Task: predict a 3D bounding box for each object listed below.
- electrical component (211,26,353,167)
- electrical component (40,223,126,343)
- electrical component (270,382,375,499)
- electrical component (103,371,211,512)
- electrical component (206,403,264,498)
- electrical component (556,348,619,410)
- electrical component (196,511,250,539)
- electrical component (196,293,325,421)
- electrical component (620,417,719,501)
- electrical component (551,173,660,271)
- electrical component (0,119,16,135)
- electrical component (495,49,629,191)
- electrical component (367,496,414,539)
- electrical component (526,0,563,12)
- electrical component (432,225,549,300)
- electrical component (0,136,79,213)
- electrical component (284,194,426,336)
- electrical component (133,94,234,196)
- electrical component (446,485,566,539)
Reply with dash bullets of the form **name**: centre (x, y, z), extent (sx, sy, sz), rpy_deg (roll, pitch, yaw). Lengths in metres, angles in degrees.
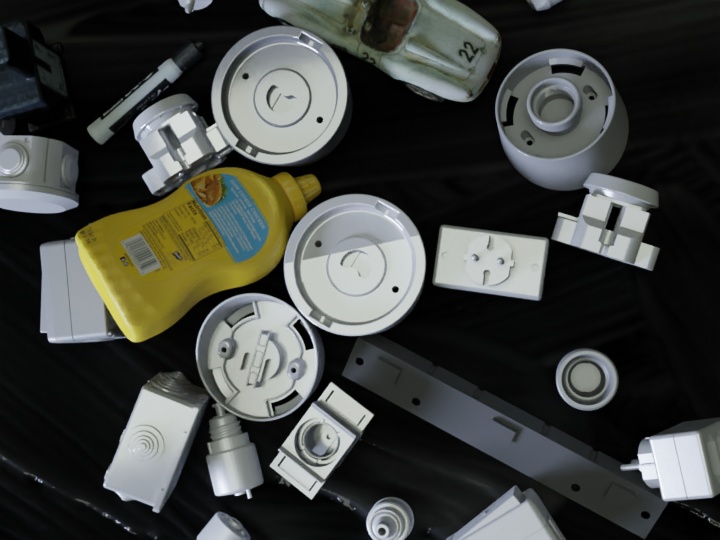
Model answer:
- **electrical component**: centre (-0.057, -0.133, 0.853), extent (0.108, 0.060, 0.108), rpy_deg (0, 87, 10)
- **electrical component**: centre (-0.224, 0.011, 0.875), extent (0.061, 0.062, 0.096), rpy_deg (-7, 86, 9)
- **electrical component**: centre (-0.027, 0.130, 0.833), extent (0.042, 0.064, 0.081), rpy_deg (37, 94, 9)
- **electrical component**: centre (-0.157, 0.130, 0.840), extent (0.048, 0.099, 0.099), rpy_deg (22, 91, -2)
- **electrical component**: centre (-0.103, 0.144, 0.858), extent (0.040, 0.040, 0.078), rpy_deg (-16, 85, 9)
- **electrical component**: centre (0.169, 0.081, 0.805), extent (0.045, 0.055, 0.045), rpy_deg (-1, 87, 10)
- **electrical component**: centre (-0.119, 0.226, 0.857), extent (0.044, 0.044, 0.065), rpy_deg (39, 89, 10)
- **electrical component**: centre (-0.076, 0.068, 0.845), extent (0.099, 0.064, 0.099), rpy_deg (-1, 87, 10)
- **electrical component**: centre (0.231, 0.140, 0.791), extent (0.077, 0.066, 0.047), rpy_deg (-15, 84, 38)
- **electrical component**: centre (0.190, -0.039, 0.807), extent (0.078, 0.058, 0.057), rpy_deg (18, 93, 10)
- **electrical component**: centre (-0.327, -0.129, 0.909), extent (0.055, 0.045, 0.045), rpy_deg (-6, 86, 9)
- **electrical component**: centre (0.154, -0.117, 0.826), extent (0.099, 0.064, 0.099), rpy_deg (-5, 75, 17)
- **electrical component**: centre (0.021, 0.194, 0.822), extent (0.035, 0.061, 0.035), rpy_deg (-1, 87, 10)
- **electrical component**: centre (0.154, -0.231, 0.830), extent (0.062, 0.043, 0.043), rpy_deg (-29, 83, 6)
- **electrical component**: centre (0.098, -0.006, 0.812), extent (0.083, 0.076, 0.047), rpy_deg (8, 89, 10)
- **electrical component**: centre (-0.270, -0.077, 0.879), extent (0.080, 0.080, 0.051), rpy_deg (1, 82, 10)
- **electrical component**: centre (0.000, 0.000, 0.835), extent (0.108, 0.060, 0.108), rpy_deg (-1, 81, 8)
- **electrical component**: centre (-0.147, -0.105, 0.870), extent (0.078, 0.058, 0.057), rpy_deg (-31, 85, 7)
- **electrical component**: centre (0.101, 0.210, 0.807), extent (0.096, 0.062, 0.061), rpy_deg (-33, 82, 7)
